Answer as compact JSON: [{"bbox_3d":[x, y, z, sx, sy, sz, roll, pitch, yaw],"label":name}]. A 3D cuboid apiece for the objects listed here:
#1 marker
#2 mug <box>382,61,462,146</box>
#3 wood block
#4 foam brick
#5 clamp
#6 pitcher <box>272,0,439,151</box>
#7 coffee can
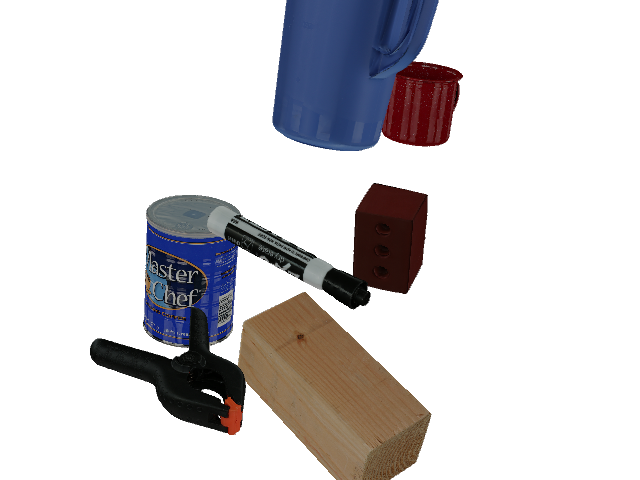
[{"bbox_3d":[-0.020,0.010,0.663,0.121,0.020,0.020,27,13,27],"label":"marker"},{"bbox_3d":[0.124,-0.163,1.264,0.093,0.081,0.117,23,28,36],"label":"mug"},{"bbox_3d":[0.010,0.162,1.143,0.090,0.090,0.206,-25,53,-32],"label":"wood block"},{"bbox_3d":[0.062,-0.002,0.947,0.053,0.078,0.051,12,33,18],"label":"foam brick"},{"bbox_3d":[-0.116,0.115,0.975,0.172,0.039,0.120,30,45,35],"label":"clamp"},{"bbox_3d":[0.032,-0.210,1.010,0.145,0.243,0.149,11,18,0],"label":"pitcher"},{"bbox_3d":[-0.143,0.033,1.184,0.103,0.140,0.103,5,25,-2],"label":"coffee can"}]
